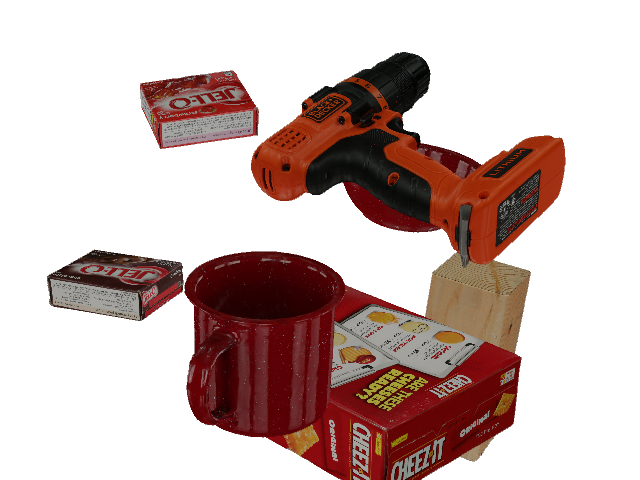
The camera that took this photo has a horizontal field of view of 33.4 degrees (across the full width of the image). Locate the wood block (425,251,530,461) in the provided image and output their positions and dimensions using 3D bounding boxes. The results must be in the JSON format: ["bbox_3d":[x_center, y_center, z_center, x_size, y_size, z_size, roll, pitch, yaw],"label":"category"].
[{"bbox_3d":[0.166,0.130,1.208,0.090,0.206,0.090,17,23,23],"label":"wood block"}]

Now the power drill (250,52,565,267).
[{"bbox_3d":[0.072,-0.065,0.752,0.188,0.057,0.184,24,49,33],"label":"power drill"}]

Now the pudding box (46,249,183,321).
[{"bbox_3d":[-0.213,0.046,1.115,0.114,0.039,0.090,5,18,20],"label":"pudding box"}]

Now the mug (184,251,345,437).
[{"bbox_3d":[-0.039,0.066,0.622,0.093,0.081,0.117,14,26,23],"label":"mug"}]

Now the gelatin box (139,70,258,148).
[{"bbox_3d":[-0.105,-0.115,0.925,0.089,0.030,0.073,-11,38,-16],"label":"gelatin box"}]

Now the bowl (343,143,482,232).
[{"bbox_3d":[0.091,-0.051,1.095,0.162,0.055,0.162,5,24,-2],"label":"bowl"}]

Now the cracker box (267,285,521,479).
[{"bbox_3d":[0.027,0.114,0.868,0.163,0.072,0.214,-19,29,-41],"label":"cracker box"}]
